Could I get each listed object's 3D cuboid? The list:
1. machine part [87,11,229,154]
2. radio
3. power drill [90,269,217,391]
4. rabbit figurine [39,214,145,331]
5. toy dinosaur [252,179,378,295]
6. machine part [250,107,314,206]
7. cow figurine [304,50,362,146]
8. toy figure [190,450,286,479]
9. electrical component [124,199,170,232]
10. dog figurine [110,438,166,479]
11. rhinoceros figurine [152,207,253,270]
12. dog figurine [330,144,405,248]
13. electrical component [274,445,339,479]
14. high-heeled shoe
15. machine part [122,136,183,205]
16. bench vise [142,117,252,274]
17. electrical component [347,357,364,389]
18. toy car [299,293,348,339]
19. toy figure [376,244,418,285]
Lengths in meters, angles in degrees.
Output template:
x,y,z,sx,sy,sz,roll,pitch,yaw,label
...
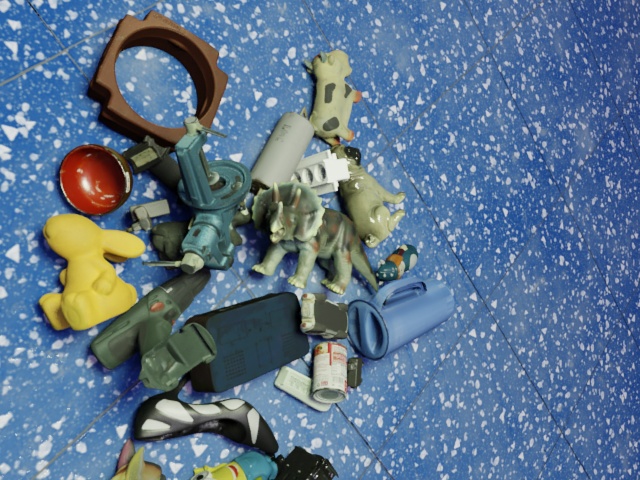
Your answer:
x,y,z,sx,sy,sz,roll,pitch,yaw,label
-0.276,-0.266,0.926,0.201,0.087,0.201,25,72,-28,machine part
-0.128,0.177,0.969,0.229,0.073,0.131,-13,92,-48,radio
-0.238,0.132,0.843,0.232,0.208,0.085,-36,125,-19,power drill
-0.352,0.037,0.826,0.162,0.122,0.173,-26,99,-38,rabbit figurine
0.005,-0.001,1.045,0.404,0.131,0.192,12,97,-50,toy dinosaur
-0.077,-0.163,1.056,0.079,0.079,0.243,36,68,-26,machine part
0.021,-0.309,1.137,0.127,0.086,0.195,20,75,-38,cow figurine
-0.148,0.434,0.952,0.180,0.082,0.089,-11,89,-37,toy figure
-0.288,-0.039,0.893,0.078,0.102,0.045,-13,97,-24,electrical component
-0.337,0.413,0.813,0.191,0.108,0.219,25,68,-27,dog figurine
-0.206,-0.012,0.964,0.190,0.073,0.112,-17,85,-32,rhinoceros figurine
0.072,-0.093,1.123,0.190,0.121,0.172,39,33,-21,dog figurine
-0.048,0.456,0.997,0.134,0.115,0.058,-42,107,-32,electrical component
-0.189,0.335,0.918,0.248,0.086,0.145,39,46,-7,high-heeled shoe
-0.269,-0.118,0.930,0.138,0.084,0.039,44,34,-33,machine part
-0.183,-0.071,0.837,0.240,0.129,0.224,84,29,-45,bench vise
0.073,0.278,1.124,0.094,0.021,0.063,27,66,-69,electrical component
0.008,0.152,1.050,0.201,0.056,0.073,34,54,-61,toy car
0.173,0.052,1.194,0.154,0.058,0.064,-33,102,-54,toy figure
